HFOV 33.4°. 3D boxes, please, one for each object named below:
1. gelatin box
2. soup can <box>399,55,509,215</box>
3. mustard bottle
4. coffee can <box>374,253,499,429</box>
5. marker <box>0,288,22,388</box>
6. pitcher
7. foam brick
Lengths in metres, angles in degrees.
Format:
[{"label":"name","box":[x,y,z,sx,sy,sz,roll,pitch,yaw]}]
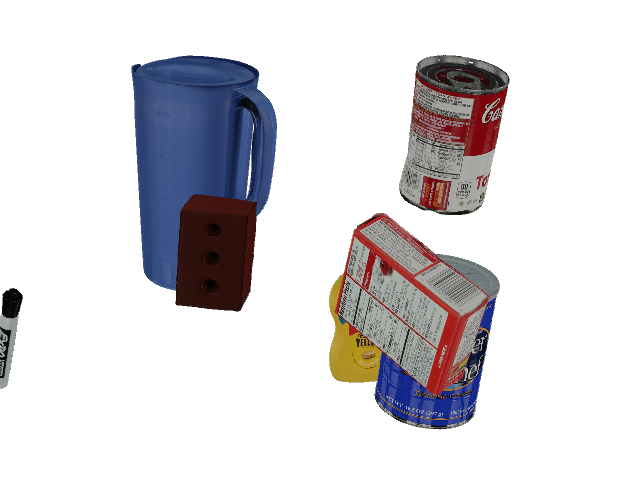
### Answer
[{"label":"gelatin box","box":[0.053,0.038,0.637,0.030,0.073,0.089,-30,56,-34]},{"label":"soup can","box":[0.098,-0.078,0.797,0.068,0.102,0.068,5,29,-3]},{"label":"mustard bottle","box":[0.060,0.095,1.440,0.096,0.192,0.058,-3,21,-7]},{"label":"coffee can","box":[0.112,0.097,1.042,0.103,0.140,0.103,6,23,-3]},{"label":"marker","box":[-0.310,0.096,1.051,0.020,0.121,0.020,14,32,-9]},{"label":"pitcher","box":[-0.129,-0.069,1.146,0.145,0.243,0.149,0,22,-9]},{"label":"foam brick","box":[-0.080,0.009,0.829,0.053,0.078,0.051,5,14,5]}]
